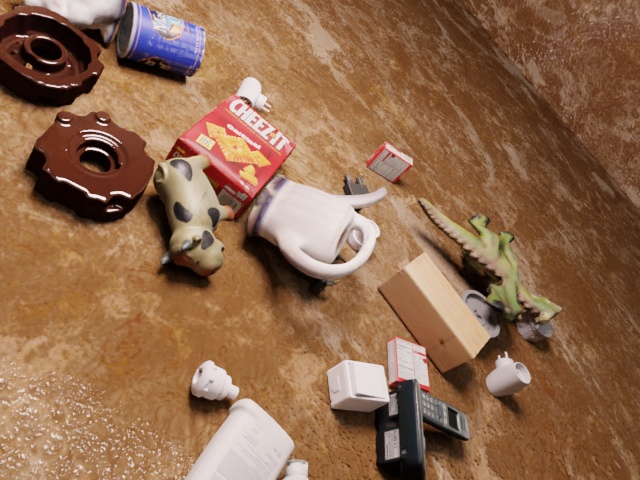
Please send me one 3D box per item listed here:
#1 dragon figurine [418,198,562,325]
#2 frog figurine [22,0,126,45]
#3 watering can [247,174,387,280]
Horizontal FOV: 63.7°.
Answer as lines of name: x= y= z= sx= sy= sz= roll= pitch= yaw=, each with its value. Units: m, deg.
dragon figurine: x=0.384 y=0.070 z=1.151 sx=0.407 sy=0.120 sz=0.249 roll=27 pitch=32 yaw=-22
frog figurine: x=-0.439 y=-0.440 z=0.923 sx=0.159 sy=0.122 sz=0.139 roll=13 pitch=68 yaw=-47
watering can: x=0.003 y=-0.048 z=0.947 sx=0.225 sy=0.102 sz=0.355 roll=24 pitch=33 yaw=5
